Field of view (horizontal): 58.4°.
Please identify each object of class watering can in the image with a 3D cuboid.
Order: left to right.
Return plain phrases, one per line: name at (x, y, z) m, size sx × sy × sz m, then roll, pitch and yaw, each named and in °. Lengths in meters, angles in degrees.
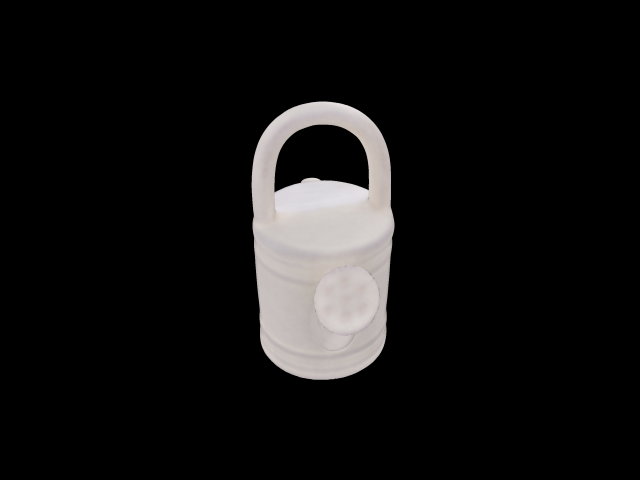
watering can at (0.006, 0.001, 0.400) m, size 0.101 × 0.194 × 0.172 m, roll -19°, pitch 39°, yaw -25°
